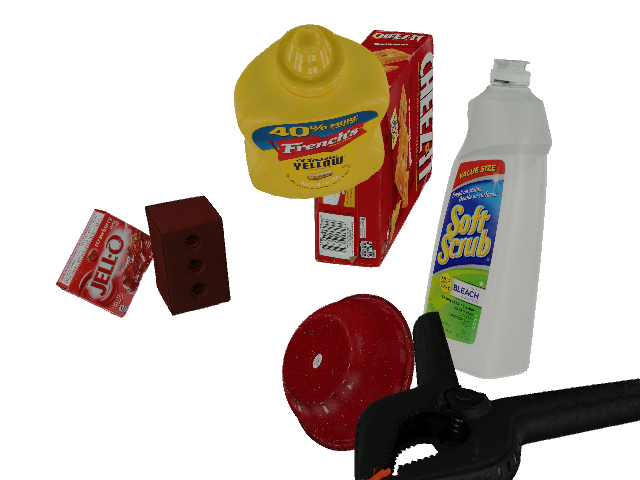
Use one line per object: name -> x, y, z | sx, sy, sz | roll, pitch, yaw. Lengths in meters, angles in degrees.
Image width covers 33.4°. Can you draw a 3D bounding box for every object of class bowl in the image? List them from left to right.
bowl -> 0.014, 0.124, 1.057 | 0.162, 0.162, 0.055 | 0, -18, 45

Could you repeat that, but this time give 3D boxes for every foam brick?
foam brick -> -0.108, 0.011, 0.872 | 0.053, 0.078, 0.051 | -14, 29, -17

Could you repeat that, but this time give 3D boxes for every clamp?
clamp -> 0.078, 0.102, 0.633 | 0.165, 0.036, 0.209 | 20, 29, 38

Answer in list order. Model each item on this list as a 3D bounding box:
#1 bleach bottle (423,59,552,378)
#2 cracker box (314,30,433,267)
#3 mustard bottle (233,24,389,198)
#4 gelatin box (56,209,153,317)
bleach bottle -> 0.136, -0.021, 0.869 | 0.067, 0.251, 0.103 | -5, 16, -33
cracker box -> 0.056, -0.094, 1.025 | 0.072, 0.164, 0.213 | 7, 28, 17
mustard bottle -> -0.005, -0.083, 0.675 | 0.096, 0.058, 0.191 | -7, -17, -1
gelatin box -> -0.215, 0.024, 1.086 | 0.073, 0.089, 0.030 | 32, -11, -38
